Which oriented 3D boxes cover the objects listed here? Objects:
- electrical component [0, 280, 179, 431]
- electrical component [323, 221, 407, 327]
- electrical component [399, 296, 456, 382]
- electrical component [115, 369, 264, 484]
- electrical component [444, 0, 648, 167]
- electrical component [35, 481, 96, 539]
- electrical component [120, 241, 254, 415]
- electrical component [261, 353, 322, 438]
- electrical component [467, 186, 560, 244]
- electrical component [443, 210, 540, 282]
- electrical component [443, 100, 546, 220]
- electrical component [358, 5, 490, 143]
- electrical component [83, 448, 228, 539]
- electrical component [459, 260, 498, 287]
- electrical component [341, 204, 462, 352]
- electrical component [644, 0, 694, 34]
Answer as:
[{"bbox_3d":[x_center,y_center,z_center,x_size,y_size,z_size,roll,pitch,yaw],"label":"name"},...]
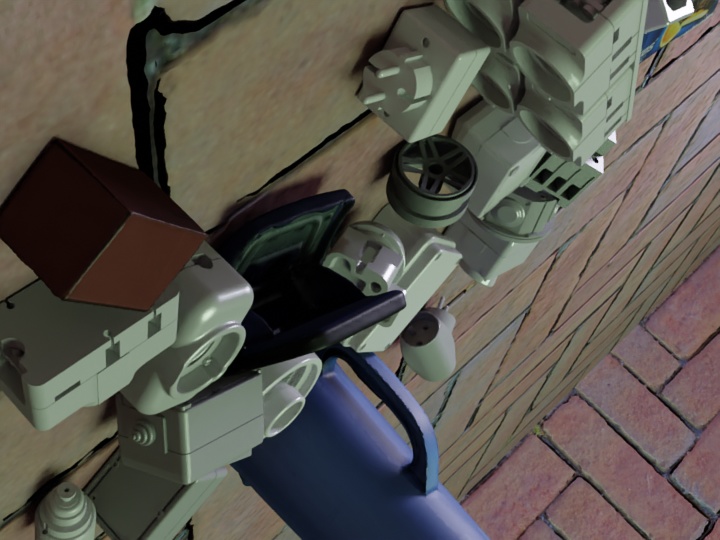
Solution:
[{"bbox_3d":[-0.142,0.033,0.551,0.089,0.050,0.055,-36,159,-30],"label":"electrical component"},{"bbox_3d":[0.000,0.000,0.782,0.058,0.078,0.057,-62,178,38],"label":"electrical component"},{"bbox_3d":[0.078,0.066,1.137,0.079,0.043,0.077,-67,151,-26],"label":"electrical component"},{"bbox_3d":[-0.115,0.102,0.709,0.096,0.062,0.061,-22,117,-53],"label":"electrical component"},{"bbox_3d":[0.117,-0.142,0.686,0.060,0.105,0.186,-46,162,-3],"label":"electrical component"},{"bbox_3d":[-0.198,0.166,0.724,0.040,0.040,0.078,-35,158,-35],"label":"electrical component"},{"bbox_3d":[-0.107,0.034,0.622,0.054,0.059,0.095,-19,147,-57],"label":"electrical component"},{"bbox_3d":[-0.076,0.092,0.815,0.108,0.060,0.108,-42,162,-17],"label":"electrical component"},{"bbox_3d":[0.138,-0.066,0.947,0.080,0.080,0.051,-32,152,-40],"label":"electrical component"},{"bbox_3d":[0.134,-0.040,1.019,0.096,0.062,0.061,-22,150,-53],"label":"electrical component"},{"bbox_3d":[0.104,-0.091,0.851,0.062,0.061,0.096,-39,168,-26],"label":"electrical component"},{"bbox_3d":[0.027,-0.113,0.635,0.077,0.047,0.065,-27,154,-51],"label":"electrical component"},{"bbox_3d":[-0.144,0.152,0.783,0.096,0.062,0.061,-50,162,8],"label":"electrical component"},{"bbox_3d":[0.134,-0.017,1.097,0.055,0.045,0.045,-54,162,18],"label":"electrical component"},{"bbox_3d":[0.021,0.009,0.869,0.113,0.057,0.078,-51,162,11],"label":"electrical component"},{"bbox_3d":[0.185,-0.209,0.772,0.076,0.083,0.047,-11,-167,43],"label":"electrical component"}]
